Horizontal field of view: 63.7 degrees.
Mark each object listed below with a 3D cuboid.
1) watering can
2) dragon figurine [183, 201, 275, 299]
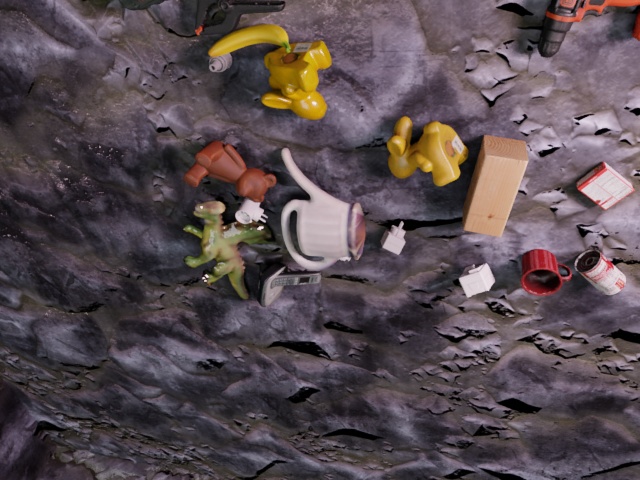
[{"bbox_3d":[0.004,-0.066,1.317,0.224,0.106,0.341,4,119,14],"label":"watering can"},{"bbox_3d":[-0.241,0.027,1.477,0.241,0.125,0.403,-20,134,23],"label":"dragon figurine"}]
